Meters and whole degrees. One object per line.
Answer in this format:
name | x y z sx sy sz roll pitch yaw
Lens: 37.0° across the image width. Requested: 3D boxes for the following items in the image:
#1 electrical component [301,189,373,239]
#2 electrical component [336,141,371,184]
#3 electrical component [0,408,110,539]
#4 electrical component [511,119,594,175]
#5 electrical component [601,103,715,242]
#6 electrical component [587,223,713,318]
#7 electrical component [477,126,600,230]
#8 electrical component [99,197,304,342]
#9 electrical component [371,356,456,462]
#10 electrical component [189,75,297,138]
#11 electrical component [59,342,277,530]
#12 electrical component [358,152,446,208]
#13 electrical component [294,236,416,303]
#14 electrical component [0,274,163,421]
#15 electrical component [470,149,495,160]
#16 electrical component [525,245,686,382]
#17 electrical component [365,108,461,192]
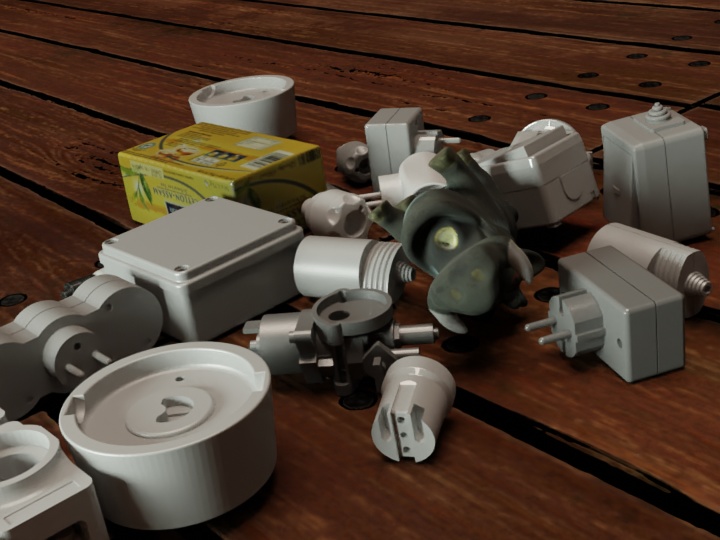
electrical component | -0.022 -0.042 0.844 0.043 0.043 0.062 -24 27 -30
electrical component | -0.006 -0.101 0.976 0.035 0.035 0.061 -17 24 -17
electrical component | -0.219 0.115 0.544 0.105 0.060 0.186 -27 30 -34
electrical component | 0.150 -0.088 0.869 0.078 0.058 0.057 2 29 21
electrical component | 0.207 -0.071 0.764 0.061 0.096 0.061 -15 25 -4
electrical component | 0.187 0.001 0.679 0.043 0.043 0.081 -22 28 -28
electrical component | 0.119 -0.066 0.805 0.062 0.061 0.096 -30 14 -38
electrical component | -0.111 -0.002 0.769 0.109 0.056 0.109 -28 30 -36
electrical component | 0.028 0.075 0.577 0.040 0.040 0.046 -1 32 17
electrical component | -0.116 -0.155 1.099 0.108 0.060 0.108 -7 24 3
electrical component | -0.095 0.089 0.558 0.108 0.060 0.108 -7 24 3
electrical component | 0.037 -0.060 0.861 0.079 0.043 0.077 -8 24 1
electrical component | 0.000 0.000 0.743 0.081 0.043 0.043 5 28 26
electrical component | -0.184 0.052 0.679 0.138 0.052 0.074 -27 30 -34
electrical component | 0.112 -0.086 0.904 0.061 0.035 0.035 -19 26 -27
electrical component | 0.135 0.029 0.630 0.076 0.047 0.083 -14 25 -12
electrical component | 0.050 -0.101 0.921 0.077 0.065 0.047 1 26 20
